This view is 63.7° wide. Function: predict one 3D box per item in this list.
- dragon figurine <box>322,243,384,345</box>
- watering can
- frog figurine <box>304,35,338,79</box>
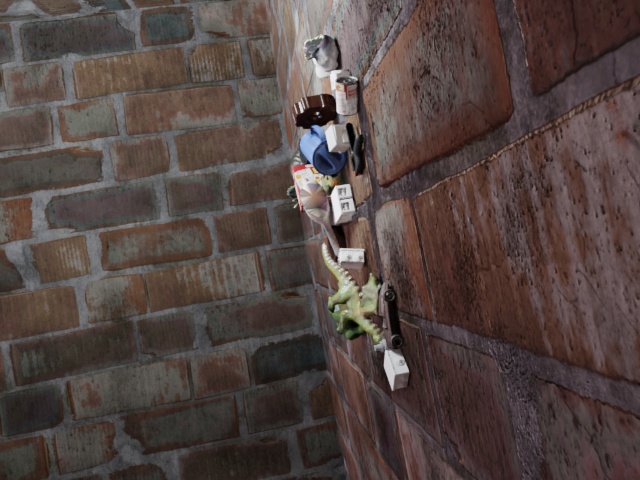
[{"bbox_3d":[0.131,0.176,1.724,0.239,0.123,0.413,-28,78,48],"label":"dragon figurine"},{"bbox_3d":[0.006,-0.104,2.058,0.222,0.104,0.351,63,-178,-78],"label":"watering can"},{"bbox_3d":[0.024,-0.616,1.764,0.157,0.122,0.140,38,-164,-42],"label":"frog figurine"}]
